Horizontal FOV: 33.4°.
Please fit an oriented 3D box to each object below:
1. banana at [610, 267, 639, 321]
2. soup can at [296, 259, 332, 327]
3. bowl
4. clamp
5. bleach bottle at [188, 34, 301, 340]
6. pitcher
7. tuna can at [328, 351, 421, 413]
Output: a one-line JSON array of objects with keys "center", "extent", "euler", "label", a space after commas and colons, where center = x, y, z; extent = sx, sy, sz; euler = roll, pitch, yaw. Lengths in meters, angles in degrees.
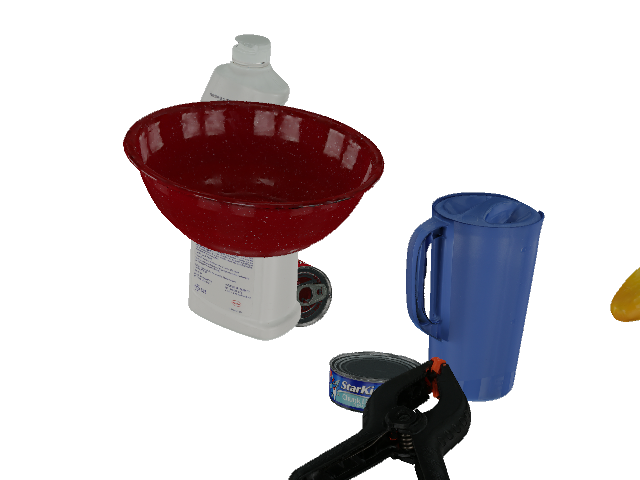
[{"center": [0.286, 0.022, 0.712], "extent": [0.198, 0.037, 0.069], "euler": [-3, 34, 0], "label": "banana"}, {"center": [-0.039, 0.051, 1.193], "extent": [0.068, 0.068, 0.102], "euler": [0, 11, -27], "label": "soup can"}, {"center": [-0.043, -0.034, 0.671], "extent": [0.162, 0.055, 0.162], "euler": [5, 27, -3], "label": "bowl"}, {"center": [0.068, 0.145, 0.758], "extent": [0.120, 0.039, 0.171], "euler": [18, 39, 28], "label": "clamp"}, {"center": [-0.059, -0.046, 0.903], "extent": [0.103, 0.251, 0.068], "euler": [19, 28, 25], "label": "bleach bottle"}, {"center": [0.185, 0.071, 1.304], "extent": [0.149, 0.243, 0.144], "euler": [8, 20, 13], "label": "pitcher"}, {"center": [0.050, 0.129, 0.968], "extent": [0.086, 0.034, 0.086], "euler": [3, 10, -1], "label": "tuna can"}]
